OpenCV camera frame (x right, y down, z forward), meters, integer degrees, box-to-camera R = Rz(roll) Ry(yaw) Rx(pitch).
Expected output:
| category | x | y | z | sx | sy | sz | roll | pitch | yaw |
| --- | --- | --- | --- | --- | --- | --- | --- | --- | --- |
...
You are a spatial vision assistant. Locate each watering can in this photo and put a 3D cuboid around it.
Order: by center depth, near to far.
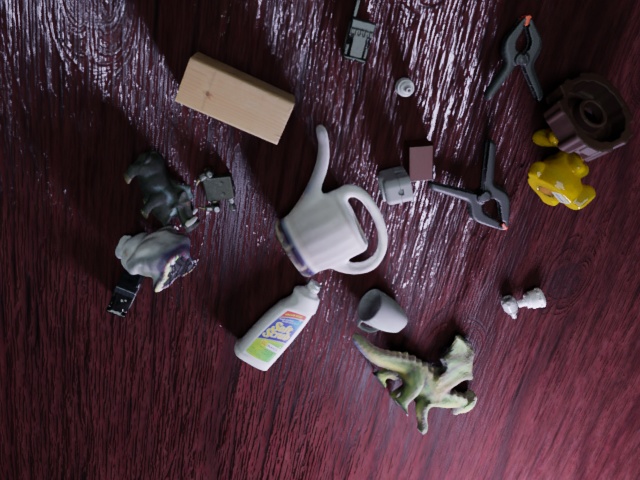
| category | x | y | z | sx | sy | sz | roll | pitch | yaw |
| --- | --- | --- | --- | --- | --- | --- | --- | --- | --- |
| watering can | 0.003 | -0.055 | 1.092 | 0.223 | 0.106 | 0.342 | -27 | 113 | 8 |

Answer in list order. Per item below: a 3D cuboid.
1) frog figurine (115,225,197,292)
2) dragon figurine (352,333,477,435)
| category | x | y | z | sx | sy | sz | roll | pitch | yaw |
| --- | --- | --- | --- | --- | --- | --- | --- | --- | --- |
| frog figurine | -0.361 | 0.019 | 1.102 | 0.160 | 0.140 | 0.120 | 33 | 151 | 15 |
| dragon figurine | 0.270 | 0.321 | 1.288 | 0.243 | 0.124 | 0.404 | -35 | 114 | -5 |
